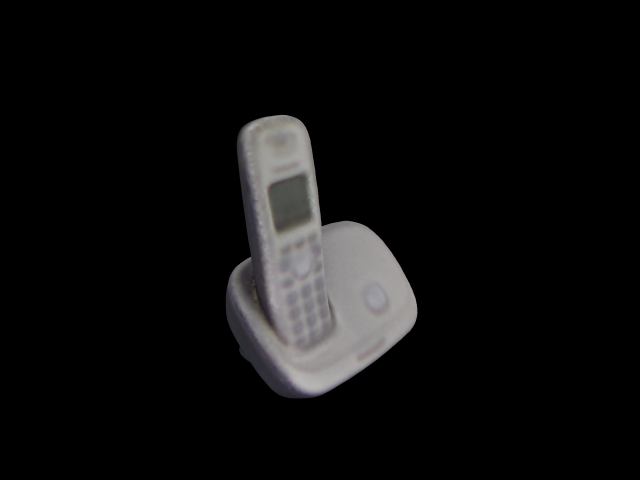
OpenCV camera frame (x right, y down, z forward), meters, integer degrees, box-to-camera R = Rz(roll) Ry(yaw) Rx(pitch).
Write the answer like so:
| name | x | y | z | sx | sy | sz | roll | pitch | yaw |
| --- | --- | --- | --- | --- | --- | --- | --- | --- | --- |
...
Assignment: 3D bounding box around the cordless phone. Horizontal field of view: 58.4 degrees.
| name | x | y | z | sx | sy | sz | roll | pitch | yaw |
| --- | --- | --- | --- | --- | --- | --- | --- | --- | --- |
| cordless phone | 0.004 | 0.001 | 0.400 | 0.093 | 0.185 | 0.148 | 20 | 32 | 36 |
